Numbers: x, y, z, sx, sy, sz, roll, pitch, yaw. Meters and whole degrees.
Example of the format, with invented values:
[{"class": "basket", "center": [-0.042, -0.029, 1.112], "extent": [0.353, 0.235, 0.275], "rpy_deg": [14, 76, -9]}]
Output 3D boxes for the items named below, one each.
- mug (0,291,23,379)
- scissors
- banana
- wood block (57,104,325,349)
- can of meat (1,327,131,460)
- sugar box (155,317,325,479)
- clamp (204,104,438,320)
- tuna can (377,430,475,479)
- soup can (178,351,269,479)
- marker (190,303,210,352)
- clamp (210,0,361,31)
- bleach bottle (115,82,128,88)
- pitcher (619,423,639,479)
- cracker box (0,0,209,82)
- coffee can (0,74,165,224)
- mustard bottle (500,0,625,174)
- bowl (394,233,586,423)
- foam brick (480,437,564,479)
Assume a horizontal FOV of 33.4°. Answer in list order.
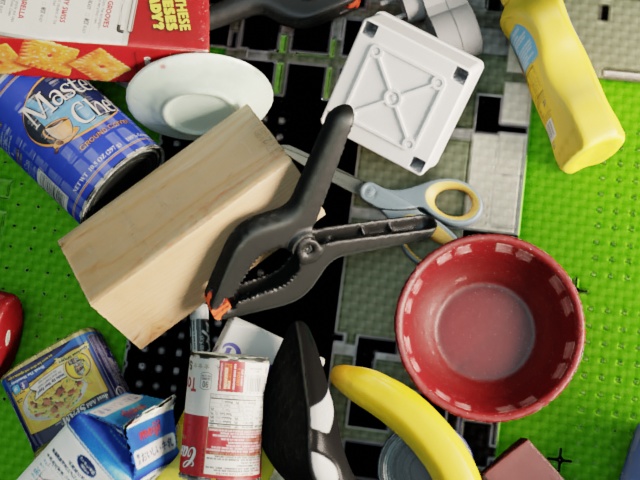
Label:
[{"class": "mug", "center": [-0.322, 0.090, 0.954], "extent": [0.081, 0.093, 0.117], "rpy_deg": [11, 50, 3]}, {"class": "scissors", "center": [0.065, -0.052, 0.982], "extent": [0.202, 0.016, 0.096], "rpy_deg": [44, 85, 11]}, {"class": "banana", "center": [0.084, 0.178, 0.892], "extent": [0.069, 0.037, 0.198], "rpy_deg": [-31, 78, 0]}, {"class": "wood block", "center": [-0.112, -0.012, 0.943], "extent": [0.206, 0.090, 0.090], "rpy_deg": [-36, 53, -1]}, {"class": "can of meat", "center": [-0.225, 0.138, 0.957], "extent": [0.102, 0.057, 0.084], "rpy_deg": [-30, 76, -1]}, {"class": "sugar box", "center": [-0.075, 0.164, 0.934], "extent": [0.093, 0.048, 0.176], "rpy_deg": [26, 86, -8]}, {"class": "clamp", "center": [-0.006, 0.001, 0.919], "extent": [0.210, 0.164, 0.036], "rpy_deg": [-43, 37, 9]}, {"class": "tuna can", "center": [0.092, 0.199, 0.926], "extent": [0.086, 0.033, 0.086], "rpy_deg": [-1, 80, 5]}, {"class": "soup can", "center": [-0.078, 0.145, 0.876], "extent": [0.068, 0.068, 0.102], "rpy_deg": [4, 85, 6]}, {"class": "marker", "center": [-0.109, 0.091, 0.973], "extent": [0.020, 0.020, 0.121], "rpy_deg": [-4, 80, 5]}, {"class": "clamp", "center": [-0.049, -0.234, 1.014], "extent": [0.171, 0.039, 0.120], "rpy_deg": [17, 83, 9]}, {"class": "bleach bottle", "center": [-0.204, -0.231, 1.019], "extent": [0.102, 0.068, 0.251], "rpy_deg": [-43, 82, -8]}, {"class": "pitcher", "center": [0.269, 0.267, 0.845], "extent": [0.145, 0.149, 0.243], "rpy_deg": [14, 78, 20]}, {"class": "cracker box", "center": [-0.208, -0.226, 0.942], "extent": [0.213, 0.072, 0.164], "rpy_deg": [2, 69, -12]}, {"class": "coffee can", "center": [-0.227, -0.092, 0.974], "extent": [0.140, 0.103, 0.103], "rpy_deg": [43, 86, 11]}, {"class": "mustard bottle", "center": [0.205, -0.159, 0.946], "extent": [0.058, 0.096, 0.191], "rpy_deg": [-21, 78, 2]}, {"class": "bowl", "center": [0.146, 0.078, 0.931], "extent": [0.162, 0.055, 0.162], "rpy_deg": [-1, 80, 6]}, {"class": "foam brick", "center": [0.179, 0.213, 0.905], "extent": [0.051, 0.053, 0.078], "rpy_deg": [-41, 80, -2]}]
